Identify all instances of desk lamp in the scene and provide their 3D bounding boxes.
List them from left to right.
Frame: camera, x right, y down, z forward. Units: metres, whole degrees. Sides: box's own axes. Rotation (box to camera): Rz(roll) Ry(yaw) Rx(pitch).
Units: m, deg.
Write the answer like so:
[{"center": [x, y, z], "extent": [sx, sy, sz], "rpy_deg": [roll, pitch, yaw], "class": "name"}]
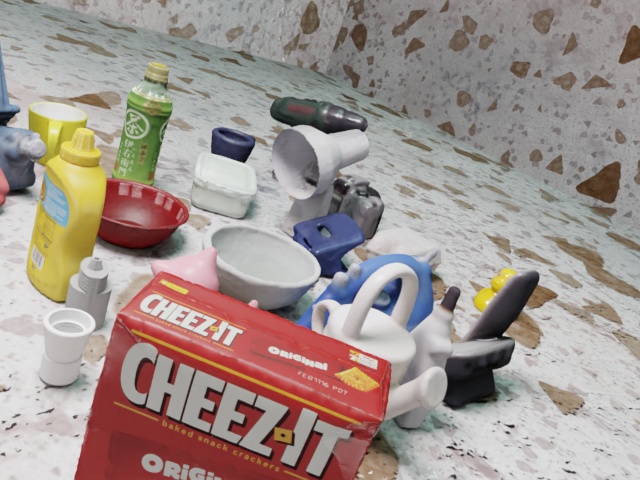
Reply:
[{"center": [0.000, -0.101, 1.030], "extent": [0.117, 0.213, 0.204], "rpy_deg": [35, 26, 32], "class": "desk lamp"}]

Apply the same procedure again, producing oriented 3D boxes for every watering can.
[{"center": [0.057, 0.114, 0.604], "extent": [0.172, 0.194, 0.101], "rpy_deg": [29, 23, 18], "class": "watering can"}]

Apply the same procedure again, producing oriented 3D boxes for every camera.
[{"center": [0.086, -0.082, 1.215], "extent": [0.142, 0.101, 0.137], "rpy_deg": [35, 26, 32], "class": "camera"}]

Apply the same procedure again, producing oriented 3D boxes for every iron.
[{"center": [0.066, 0.077, 0.770], "extent": [0.259, 0.141, 0.118], "rpy_deg": [-3, 32, -46], "class": "iron"}]

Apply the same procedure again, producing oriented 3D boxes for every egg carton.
[{"center": [0.156, 0.027, 1.067], "extent": [0.107, 0.069, 0.151], "rpy_deg": [35, 25, 30], "class": "egg carton"}]

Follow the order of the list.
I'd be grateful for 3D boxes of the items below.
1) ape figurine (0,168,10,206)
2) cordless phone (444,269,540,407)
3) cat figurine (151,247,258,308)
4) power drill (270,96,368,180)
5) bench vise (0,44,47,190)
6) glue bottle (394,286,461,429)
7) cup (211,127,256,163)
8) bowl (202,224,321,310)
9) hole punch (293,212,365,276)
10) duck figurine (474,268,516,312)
[{"center": [-0.446, -0.084, 0.748], "extent": [0.078, 0.092, 0.076], "rpy_deg": [17, 22, -10], "class": "ape figurine"}, {"center": [0.210, 0.115, 0.754], "extent": [0.148, 0.185, 0.093], "rpy_deg": [-5, 33, -48], "class": "cordless phone"}, {"center": [-0.130, 0.068, 0.647], "extent": [0.127, 0.118, 0.067], "rpy_deg": [24, 22, 7], "class": "cat figurine"}, {"center": [-0.022, -0.217, 1.289], "extent": [0.229, 0.208, 0.076], "rpy_deg": [28, 23, 17], "class": "power drill"}, {"center": [-0.460, -0.193, 0.818], "extent": [0.207, 0.220, 0.121], "rpy_deg": [22, 22, 2], "class": "bench vise"}, {"center": [0.122, 0.128, 0.659], "extent": [0.037, 0.173, 0.078], "rpy_deg": [10, 24, -26], "class": "glue bottle"}, {"center": [-0.184, -0.179, 1.205], "extent": [0.091, 0.095, 0.118], "rpy_deg": [30, 23, 21], "class": "cup"}, {"center": [-0.088, 0.047, 0.791], "extent": [0.167, 0.075, 0.167], "rpy_deg": [18, 22, -7], "class": "bowl"}, {"center": [0.009, 0.003, 0.959], "extent": [0.101, 0.091, 0.108], "rpy_deg": [8, 25, -30], "class": "hole punch"}, {"center": [0.340, 0.093, 1.058], "extent": [0.105, 0.086, 0.077], "rpy_deg": [0, 30, -42], "class": "duck figurine"}]
